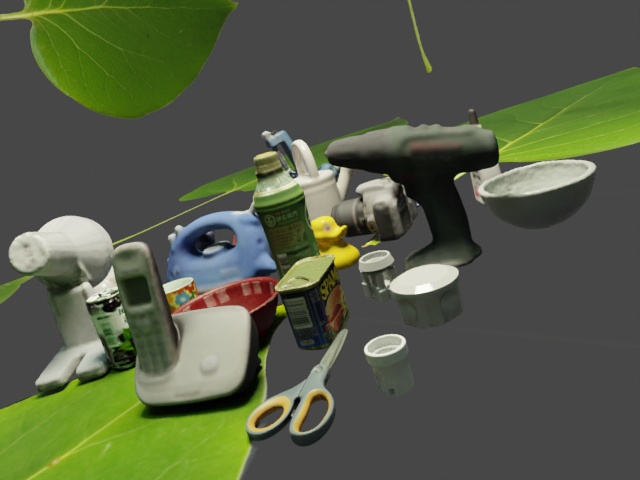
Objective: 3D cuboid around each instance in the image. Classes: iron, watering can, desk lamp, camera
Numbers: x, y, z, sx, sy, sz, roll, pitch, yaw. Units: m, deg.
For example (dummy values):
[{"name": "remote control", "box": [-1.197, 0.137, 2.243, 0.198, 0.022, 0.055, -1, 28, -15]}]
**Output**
[{"name": "iron", "box": [-0.184, 0.019, 0.990, 0.257, 0.141, 0.119, -11, 16, 22]}, {"name": "watering can", "box": [-0.010, -0.114, 1.176, 0.173, 0.194, 0.100, -27, 18, -33]}, {"name": "desk lamp", "box": [-0.369, 0.076, 0.844, 0.118, 0.214, 0.203, -17, 15, -2]}, {"name": "camera", "box": [0.095, -0.060, 1.050, 0.136, 0.101, 0.143, -9, 17, 26]}]

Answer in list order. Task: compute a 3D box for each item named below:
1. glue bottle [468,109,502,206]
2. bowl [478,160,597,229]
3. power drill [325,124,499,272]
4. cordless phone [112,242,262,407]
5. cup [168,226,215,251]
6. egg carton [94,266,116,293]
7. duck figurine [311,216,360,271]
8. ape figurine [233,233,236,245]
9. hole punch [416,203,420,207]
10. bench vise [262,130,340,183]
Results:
[{"name": "glue bottle", "box": [0.285, -0.147, 1.013, 0.037, 0.173, 0.078, -18, 15, -5]}, {"name": "bowl", "box": [0.325, -0.061, 0.851, 0.167, 0.075, 0.167, -16, 15, 5]}, {"name": "power drill", "box": [0.140, -0.062, 0.798, 0.229, 0.208, 0.075, -13, 16, 13]}, {"name": "cordless phone", "box": [-0.152, 0.085, 0.630, 0.147, 0.185, 0.094, -12, 16, 16]}, {"name": "cup", "box": [-0.234, 0.021, 1.129, 0.117, 0.095, 0.092, -2, 21, 45]}, {"name": "egg carton", "box": [-0.370, 0.086, 1.092, 0.107, 0.069, 0.150, -18, 15, -3]}, {"name": "duck figurine", "box": [0.009, 0.003, 0.943, 0.104, 0.086, 0.078, -6, 18, 34]}, {"name": "ape figurine", "box": [-0.144, -0.011, 1.149, 0.076, 0.092, 0.078, -11, 16, 20]}, {"name": "hole punch", "box": [0.203, -0.124, 1.179, 0.101, 0.091, 0.108, -19, 15, -7]}, {"name": "bench vise", "box": [-0.053, -0.167, 1.362, 0.121, 0.220, 0.208, -2, 21, 44]}]
